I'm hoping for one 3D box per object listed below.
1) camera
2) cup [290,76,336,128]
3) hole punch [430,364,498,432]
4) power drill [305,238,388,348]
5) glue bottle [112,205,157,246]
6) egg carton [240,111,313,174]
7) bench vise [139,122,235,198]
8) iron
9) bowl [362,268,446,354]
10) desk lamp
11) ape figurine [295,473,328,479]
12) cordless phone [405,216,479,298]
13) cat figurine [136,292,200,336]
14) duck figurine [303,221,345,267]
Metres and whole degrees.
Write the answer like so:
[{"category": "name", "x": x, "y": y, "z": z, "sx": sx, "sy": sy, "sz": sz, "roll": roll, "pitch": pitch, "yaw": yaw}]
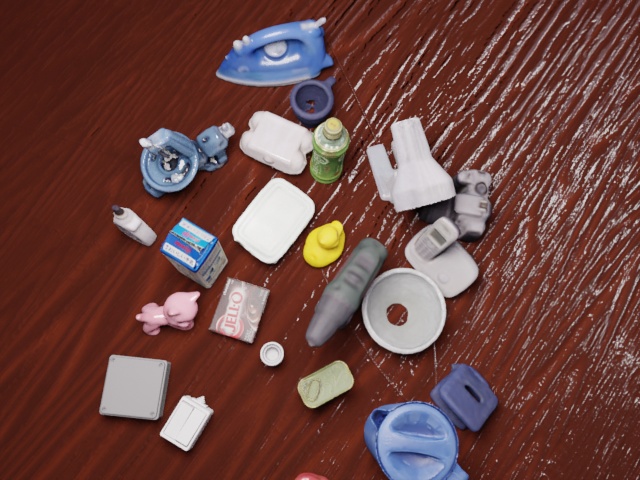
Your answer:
[{"category": "camera", "x": 0.280, "y": -0.080, "z": 1.190, "sx": 0.137, "sy": 0.101, "sz": 0.143, "roll": 9, "pitch": 76, "yaw": -1}, {"category": "cup", "x": -0.011, "y": -0.292, "z": 1.226, "sx": 0.091, "sy": 0.095, "sz": 0.118, "roll": 40, "pitch": 77, "yaw": 7}, {"category": "hole punch", "x": 0.281, "y": 0.300, "z": 1.102, "sx": 0.101, "sy": 0.091, "sz": 0.108, "roll": -41, "pitch": 82, "yaw": -12}, {"category": "power drill", "x": 0.043, "y": 0.108, "z": 1.073, "sx": 0.075, "sy": 0.208, "sz": 0.230, "roll": 32, "pitch": 76, "yaw": 5}, {"category": "glue bottle", "x": -0.367, "y": -0.036, "z": 1.100, "sx": 0.078, "sy": 0.173, "sz": 0.037, "roll": 31, "pitch": 76, "yaw": 5}, {"category": "egg carton", "x": -0.090, "y": -0.205, "z": 1.213, "sx": 0.150, "sy": 0.069, "sz": 0.107, "roll": 23, "pitch": 76, "yaw": 2}, {"category": "bench vise", "x": -0.273, "y": -0.186, "z": 1.119, "sx": 0.121, "sy": 0.219, "sz": 0.207, "roll": 38, "pitch": 77, "yaw": 6}, {"category": "iron", "x": -0.102, "y": -0.411, "z": 1.226, "sx": 0.258, "sy": 0.141, "sz": 0.118, "roll": -14, "pitch": 77, "yaw": -7}, {"category": "bowl", "x": 0.162, "y": 0.143, "z": 1.141, "sx": 0.167, "sy": 0.074, "sz": 0.167, "roll": 1, "pitch": 76, "yaw": -3}, {"category": "desk lamp", "x": 0.174, "y": -0.139, "z": 1.140, "sx": 0.118, "sy": 0.213, "sz": 0.203, "roll": -16, "pitch": 78, "yaw": -7}, {"category": "ape figurine", "x": -0.012, "y": 0.466, "z": 1.042, "sx": 0.076, "sy": 0.092, "sz": 0.078, "roll": -9, "pitch": 77, "yaw": -5}, {"category": "cordless phone", "x": 0.251, "y": 0.029, "z": 1.118, "sx": 0.094, "sy": 0.185, "sz": 0.147, "roll": -43, "pitch": 82, "yaw": -12}, {"category": "cat figurine", "x": -0.286, "y": 0.138, "z": 1.091, "sx": 0.128, "sy": 0.117, "sz": 0.067, "roll": -10, "pitch": 77, "yaw": -6}, {"category": "duck figurine", "x": 0.011, "y": 0.004, "z": 1.160, "sx": 0.077, "sy": 0.086, "sz": 0.105, "roll": 39, "pitch": 77, "yaw": 6}]
